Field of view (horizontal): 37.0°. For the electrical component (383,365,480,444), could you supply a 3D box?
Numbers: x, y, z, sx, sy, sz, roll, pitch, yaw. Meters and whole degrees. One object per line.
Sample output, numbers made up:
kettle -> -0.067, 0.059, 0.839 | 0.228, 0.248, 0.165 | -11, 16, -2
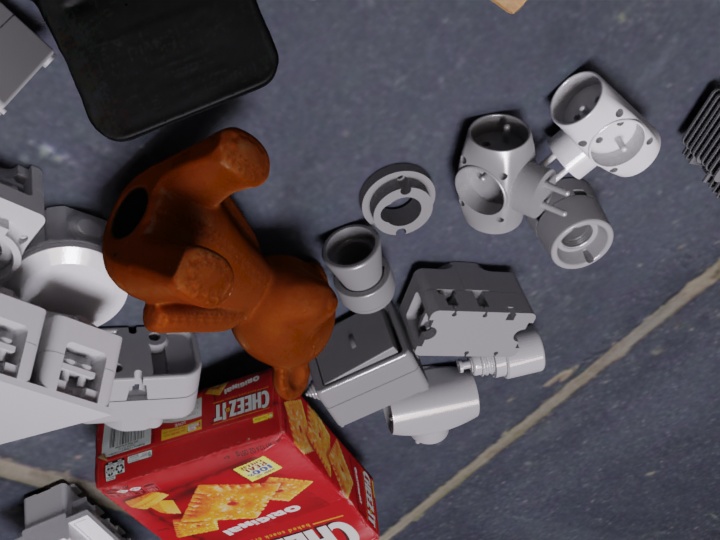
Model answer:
electrical component -> 0.061, 0.126, 0.943 | 0.077, 0.044, 0.079 | -10, 136, -9

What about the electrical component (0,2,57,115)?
electrical component -> -0.218, -0.109, 0.588 | 0.062, 0.096, 0.061 | -37, 112, 26

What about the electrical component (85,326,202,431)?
electrical component -> -0.172, 0.082, 0.813 | 0.095, 0.053, 0.059 | -1, 133, -18

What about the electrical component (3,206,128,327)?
electrical component -> -0.199, 0.001, 0.725 | 0.080, 0.051, 0.080 | -10, 135, -10

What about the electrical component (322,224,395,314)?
electrical component -> 0.000, 0.000, 0.799 | 0.045, 0.045, 0.055 | -20, 136, 1

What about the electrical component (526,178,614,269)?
electrical component -> 0.161, -0.034, 0.820 | 0.055, 0.047, 0.055 | -10, 135, -10

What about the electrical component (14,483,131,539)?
electrical component -> -0.244, 0.243, 0.938 | 0.079, 0.063, 0.121 | -23, 136, 4

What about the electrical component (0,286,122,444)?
electrical component -> -0.253, 0.066, 0.715 | 0.105, 0.060, 0.186 | 26, 150, -37

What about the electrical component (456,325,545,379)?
electrical component -> 0.121, 0.073, 0.916 | 0.078, 0.040, 0.040 | -12, 136, -7

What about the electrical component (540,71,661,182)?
electrical component -> 0.161, -0.091, 0.766 | 0.079, 0.044, 0.077 | -40, 132, 23

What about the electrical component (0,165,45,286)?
electrical component -> -0.244, -0.025, 0.682 | 0.050, 0.055, 0.089 | 26, 120, -37

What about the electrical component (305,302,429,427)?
electrical component -> -0.003, 0.075, 0.859 | 0.096, 0.061, 0.061 | -24, 136, 5

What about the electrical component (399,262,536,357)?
electrical component -> 0.083, 0.031, 0.850 | 0.089, 0.055, 0.050 | 3, 132, -21

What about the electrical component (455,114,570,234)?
electrical component -> 0.112, -0.060, 0.759 | 0.044, 0.079, 0.077 | -45, 148, -34
